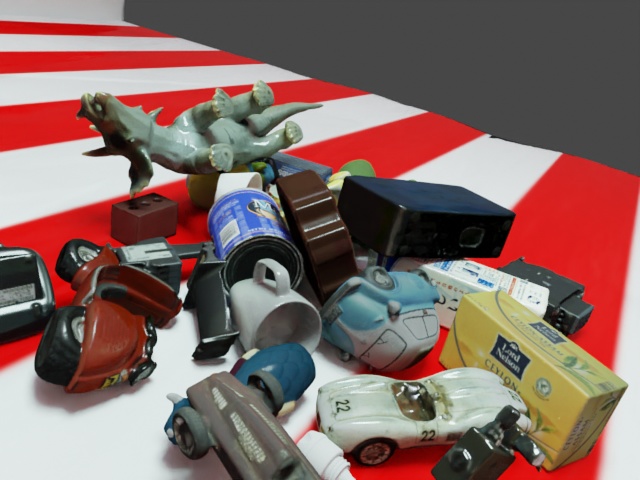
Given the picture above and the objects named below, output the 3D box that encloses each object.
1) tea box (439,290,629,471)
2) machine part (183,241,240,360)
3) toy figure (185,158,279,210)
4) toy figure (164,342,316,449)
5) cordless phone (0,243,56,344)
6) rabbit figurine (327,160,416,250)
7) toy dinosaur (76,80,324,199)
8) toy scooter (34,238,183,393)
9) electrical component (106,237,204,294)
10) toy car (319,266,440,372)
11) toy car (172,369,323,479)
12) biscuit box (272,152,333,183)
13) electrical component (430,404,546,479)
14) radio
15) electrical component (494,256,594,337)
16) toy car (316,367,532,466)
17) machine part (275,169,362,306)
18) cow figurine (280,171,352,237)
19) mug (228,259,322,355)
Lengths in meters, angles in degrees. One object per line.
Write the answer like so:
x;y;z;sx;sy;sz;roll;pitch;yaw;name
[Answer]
0.213;0.138;0.564;0.068;0.098;0.170;-2;27;-29;tea box
-0.124;0.070;0.591;0.039;0.084;0.139;16;30;-30;machine part
-0.145;-0.103;0.922;0.089;0.082;0.180;29;28;36;toy figure
-0.070;0.142;0.481;0.154;0.057;0.064;-21;34;-41;toy figure
-0.372;0.040;0.556;0.146;0.088;0.184;-13;24;-40;cordless phone
0.070;-0.060;0.890;0.159;0.121;0.170;-18;49;-11;rabbit figurine
-0.161;-0.153;0.812;0.192;0.131;0.405;-9;7;32;toy dinosaur
-0.197;0.078;0.534;0.135;0.075;0.184;26;27;-32;toy scooter
-0.197;0.031;0.660;0.119;0.047;0.075;-8;32;-36;electrical component
0.079;0.096;0.605;0.161;0.109;0.103;3;48;-43;toy car
-0.028;0.175;0.389;0.089;0.053;0.202;-18;57;-40;toy car
-0.078;-0.131;1.029;0.203;0.059;0.063;19;25;15;biscuit box
0.134;0.185;0.429;0.045;0.102;0.078;45;-1;40;electrical component
0.147;-0.030;0.735;0.229;0.073;0.131;0;24;-32;radio
0.310;0.083;0.763;0.134;0.058;0.115;30;33;35;electrical component
0.097;0.159;0.500;0.202;0.056;0.074;-2;28;-11;toy car
-0.001;-0.002;0.674;0.056;0.179;0.179;-22;33;-7;machine part
-0.016;-0.027;0.799;0.167;0.098;0.068;-23;17;17;cow figurine
-0.060;0.072;0.580;0.081;0.109;0.107;-15;23;-29;mug
